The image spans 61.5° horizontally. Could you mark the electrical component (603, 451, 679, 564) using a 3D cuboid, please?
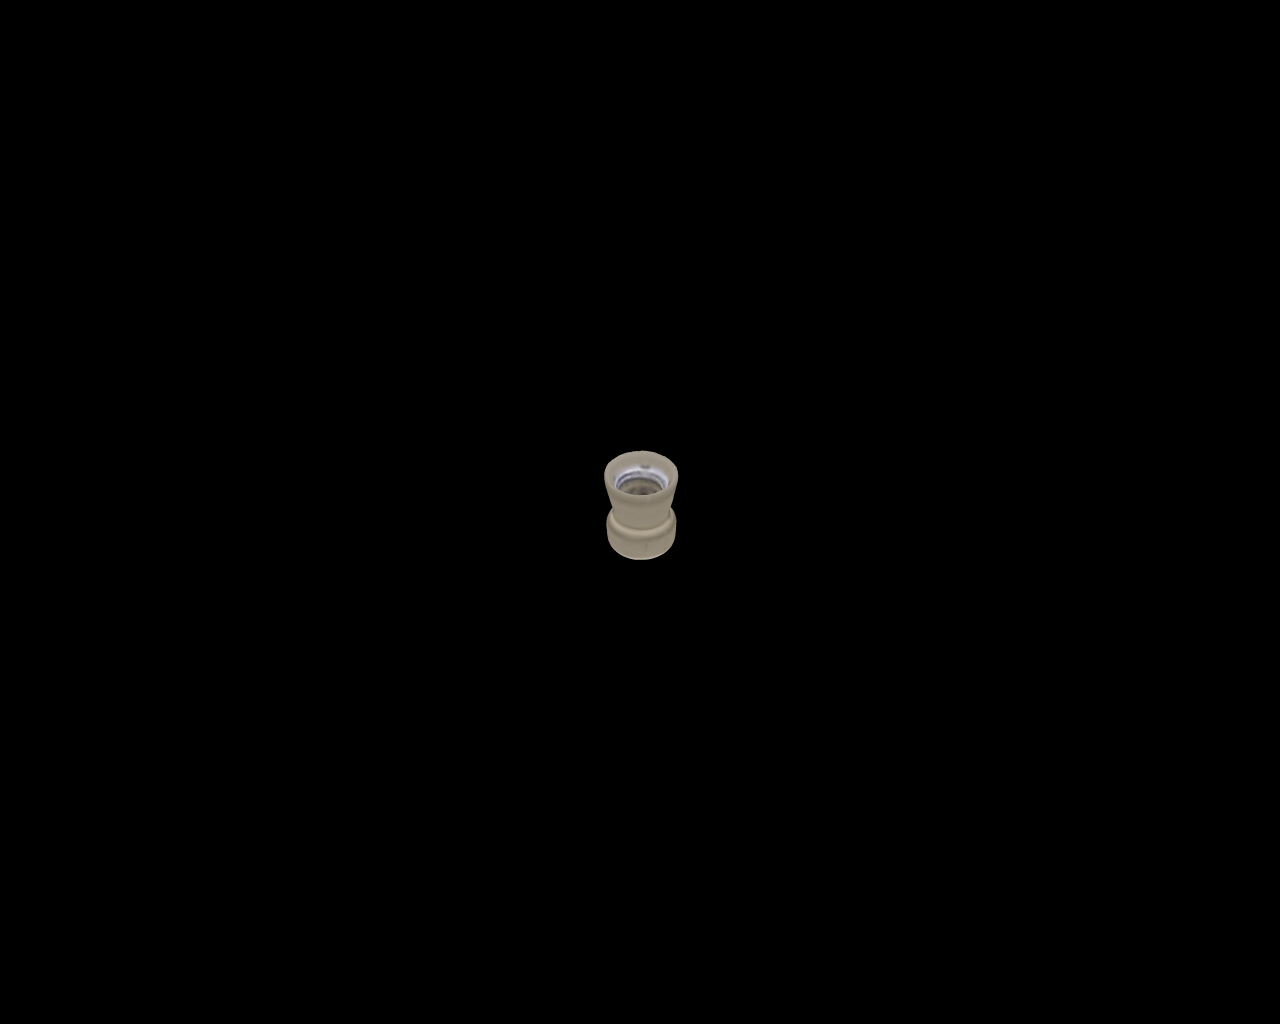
[{"bbox_3d":[0.001,-0.003,0.650,0.045,0.055,0.045,0,40,0],"label":"electrical component"}]
